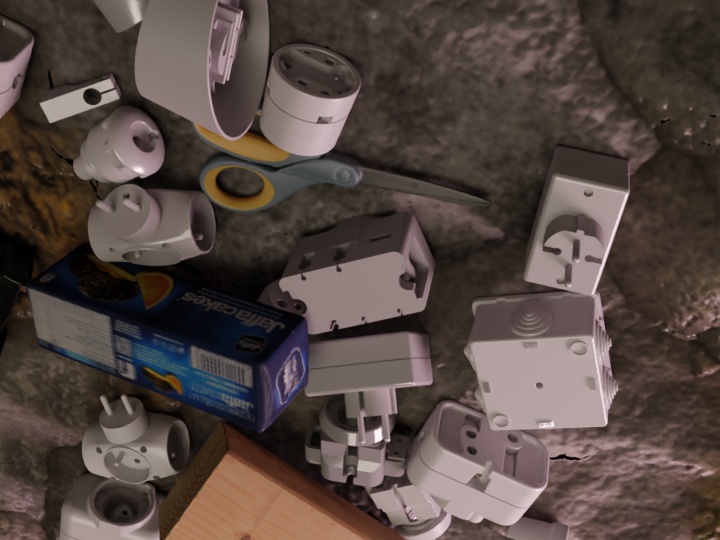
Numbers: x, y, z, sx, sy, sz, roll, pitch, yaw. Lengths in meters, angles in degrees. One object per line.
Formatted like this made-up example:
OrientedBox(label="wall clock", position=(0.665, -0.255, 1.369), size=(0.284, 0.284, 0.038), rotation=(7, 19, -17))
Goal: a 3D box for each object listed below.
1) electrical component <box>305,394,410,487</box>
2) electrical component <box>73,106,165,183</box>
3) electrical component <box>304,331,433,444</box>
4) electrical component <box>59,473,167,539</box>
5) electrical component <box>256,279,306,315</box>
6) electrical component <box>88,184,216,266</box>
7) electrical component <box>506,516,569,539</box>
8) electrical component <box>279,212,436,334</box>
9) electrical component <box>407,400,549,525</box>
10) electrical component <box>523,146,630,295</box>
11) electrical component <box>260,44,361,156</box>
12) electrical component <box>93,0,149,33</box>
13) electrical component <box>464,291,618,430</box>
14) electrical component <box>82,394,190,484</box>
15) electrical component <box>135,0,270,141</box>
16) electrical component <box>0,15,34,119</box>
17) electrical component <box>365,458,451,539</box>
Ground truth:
OrientedBox(label="electrical component", position=(-0.002, 0.124, 0.818), size=(0.078, 0.058, 0.057), rotation=(8, 130, 8))
OrientedBox(label="electrical component", position=(-0.165, -0.078, 0.717), size=(0.062, 0.048, 0.048), rotation=(-20, 119, 34))
OrientedBox(label="electrical component", position=(0.007, 0.086, 0.771), size=(0.083, 0.047, 0.075), rotation=(-8, 83, 19))
OrientedBox(label="electrical component", position=(-0.211, 0.220, 0.943), size=(0.095, 0.053, 0.059), rotation=(17, 128, 1))
OrientedBox(label="electrical component", position=(-0.060, 0.039, 0.777), size=(0.045, 0.045, 0.055), rotation=(30, 127, -9))
OrientedBox(label="electrical component", position=(-0.149, -0.034, 0.730), size=(0.077, 0.044, 0.079), rotation=(-4, 164, 17))
OrientedBox(label="electrical component", position=(0.141, 0.219, 0.865), size=(0.046, 0.040, 0.040), rotation=(14, 128, 12))
OrientedBox(label="electrical component", position=(0.000, 0.000, 0.726), size=(0.089, 0.055, 0.050), rotation=(-13, 121, 23))
OrientedBox(label="electrical component", position=(0.087, 0.149, 0.816), size=(0.095, 0.053, 0.059), rotation=(25, 128, -5))
OrientedBox(label="electrical component", position=(0.133, -0.020, 0.666), size=(0.047, 0.075, 0.083), rotation=(13, 128, 4))
OrientedBox(label="electrical component", position=(-0.032, -0.103, 0.659), size=(0.055, 0.055, 0.047), rotation=(21, 131, -2))
OrientedBox(label="electrical component", position=(-0.134, -0.190, 0.626), size=(0.079, 0.043, 0.077), rotation=(-21, 118, 27))
OrientedBox(label="electrical component", position=(0.126, 0.065, 0.748), size=(0.100, 0.048, 0.099), rotation=(-5, 125, 18))
OrientedBox(label="electrical component", position=(-0.188, 0.131, 0.877), size=(0.077, 0.044, 0.079), rotation=(-4, 125, 16))
OrientedBox(label="electrical component", position=(-0.087, -0.132, 0.624), size=(0.064, 0.099, 0.099), rotation=(21, 128, 6))
OrientedBox(label="electrical component", position=(-0.266, -0.137, 0.691), size=(0.095, 0.053, 0.059), rotation=(25, 128, -5))
OrientedBox(label="electrical component", position=(0.043, 0.184, 0.860), size=(0.066, 0.048, 0.055), rotation=(-18, 112, 25))
